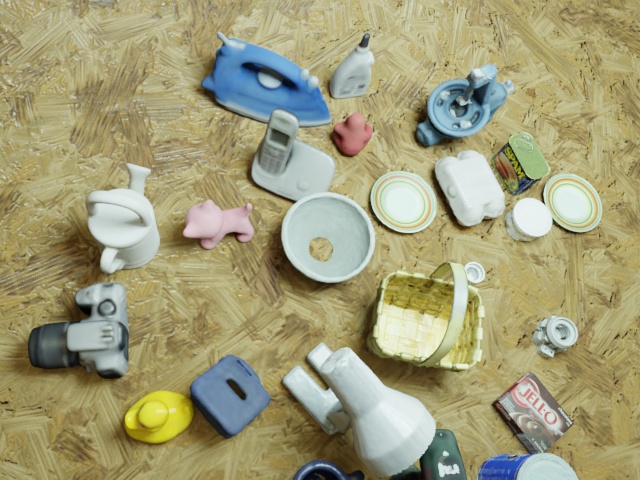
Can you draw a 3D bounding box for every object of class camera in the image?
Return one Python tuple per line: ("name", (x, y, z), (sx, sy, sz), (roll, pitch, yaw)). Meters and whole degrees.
("camera", (-0.365, 0.139, 0.872), (0.137, 0.100, 0.143), (-3, 70, -13))

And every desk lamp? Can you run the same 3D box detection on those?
("desk lamp", (0.052, 0.245, 0.860), (0.118, 0.213, 0.203), (-41, 82, -22))

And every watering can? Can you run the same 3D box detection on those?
("watering can", (-0.311, -0.037, 0.900), (0.101, 0.194, 0.173), (-7, 71, -14))

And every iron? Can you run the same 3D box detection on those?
("iron", (-0.086, -0.304, 1.078), (0.258, 0.141, 0.119), (18, 67, -5))

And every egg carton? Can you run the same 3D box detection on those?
("egg carton", (0.291, -0.102, 1.121), (0.107, 0.069, 0.150), (-19, 74, -18))

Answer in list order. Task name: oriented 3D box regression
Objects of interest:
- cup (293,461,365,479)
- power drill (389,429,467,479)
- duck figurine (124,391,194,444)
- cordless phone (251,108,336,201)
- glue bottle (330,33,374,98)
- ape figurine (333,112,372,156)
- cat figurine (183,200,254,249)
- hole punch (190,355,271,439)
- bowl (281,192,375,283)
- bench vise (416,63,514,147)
("cup", (0.005, 0.376, 0.864), (0.118, 0.095, 0.091), (-18, 74, -18))
("power drill", (0.168, 0.397, 0.829), (0.076, 0.208, 0.229), (-1, 70, -12))
("duck figurine", (-0.242, 0.263, 0.859), (0.105, 0.086, 0.077), (-8, 71, -15))
("cordless phone", (-0.040, -0.149, 1.005), (0.147, 0.185, 0.094), (20, 67, -4))
("glue bottle", (0.071, -0.339, 1.108), (0.078, 0.173, 0.037), (-9, 71, -15))
("ape figurine", (0.065, -0.211, 1.102), (0.078, 0.092, 0.076), (18, 67, -5))
("cat figurine", (-0.173, -0.035, 0.970), (0.128, 0.117, 0.067), (-16, 73, -17))
("hole punch", (-0.139, 0.238, 0.888), (0.101, 0.091, 0.108), (-41, 82, -22))
("bowl", (0.009, 0.004, 1.018), (0.167, 0.074, 0.167), (4, 69, -10))
("bench vise", (0.296, -0.287, 1.111), (0.121, 0.219, 0.208), (42, 67, 6))
